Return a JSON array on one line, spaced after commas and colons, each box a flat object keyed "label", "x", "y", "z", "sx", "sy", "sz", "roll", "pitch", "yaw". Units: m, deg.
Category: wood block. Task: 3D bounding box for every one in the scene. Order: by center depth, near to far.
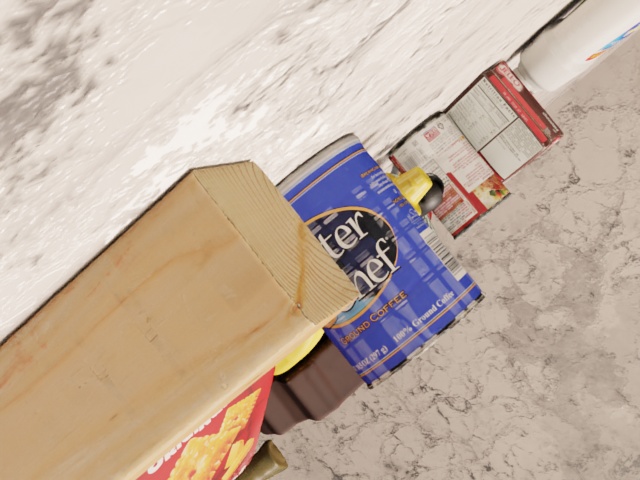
[{"label": "wood block", "x": -0.093, "y": 0.062, "z": 0.531, "sx": 0.206, "sy": 0.090, "sz": 0.090, "roll": -40, "pitch": 175, "yaw": 16}]

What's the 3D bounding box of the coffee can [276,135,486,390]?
[{"label": "coffee can", "x": 0.028, "y": 0.015, "z": 0.721, "sx": 0.103, "sy": 0.140, "sz": 0.103, "roll": -39, "pitch": 176, "yaw": -4}]

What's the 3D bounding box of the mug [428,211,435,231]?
[{"label": "mug", "x": 0.089, "y": -0.018, "z": 1.319, "sx": 0.117, "sy": 0.081, "sz": 0.093, "roll": -43, "pitch": 174, "yaw": 41}]

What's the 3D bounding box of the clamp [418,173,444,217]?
[{"label": "clamp", "x": 0.036, "y": -0.002, "z": 0.879, "sx": 0.171, "sy": 0.039, "sz": 0.120, "roll": -38, "pitch": 175, "yaw": 1}]

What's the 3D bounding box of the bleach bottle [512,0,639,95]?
[{"label": "bleach bottle", "x": 0.277, "y": -0.216, "z": 0.986, "sx": 0.251, "sy": 0.068, "sz": 0.102, "roll": -38, "pitch": 177, "yaw": 24}]

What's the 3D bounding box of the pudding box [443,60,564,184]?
[{"label": "pudding box", "x": 0.161, "y": -0.101, "z": 1.004, "sx": 0.039, "sy": 0.090, "sz": 0.114, "roll": -34, "pitch": 174, "yaw": -38}]

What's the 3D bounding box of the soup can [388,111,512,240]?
[{"label": "soup can", "x": 0.119, "y": -0.060, "z": 0.988, "sx": 0.068, "sy": 0.102, "sz": 0.068, "roll": -39, "pitch": 176, "yaw": -4}]

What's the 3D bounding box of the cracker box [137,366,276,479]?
[{"label": "cracker box", "x": -0.105, "y": 0.121, "z": 0.724, "sx": 0.163, "sy": 0.072, "sz": 0.214, "roll": -37, "pitch": 154, "yaw": -37}]

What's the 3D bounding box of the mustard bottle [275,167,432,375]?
[{"label": "mustard bottle", "x": 0.007, "y": 0.012, "z": 0.812, "sx": 0.192, "sy": 0.096, "sz": 0.058, "roll": -40, "pitch": 174, "yaw": 16}]

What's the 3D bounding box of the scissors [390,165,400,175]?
[{"label": "scissors", "x": 0.075, "y": 0.001, "z": 1.146, "sx": 0.202, "sy": 0.016, "sz": 0.096, "roll": 83, "pitch": 29, "yaw": -42}]
